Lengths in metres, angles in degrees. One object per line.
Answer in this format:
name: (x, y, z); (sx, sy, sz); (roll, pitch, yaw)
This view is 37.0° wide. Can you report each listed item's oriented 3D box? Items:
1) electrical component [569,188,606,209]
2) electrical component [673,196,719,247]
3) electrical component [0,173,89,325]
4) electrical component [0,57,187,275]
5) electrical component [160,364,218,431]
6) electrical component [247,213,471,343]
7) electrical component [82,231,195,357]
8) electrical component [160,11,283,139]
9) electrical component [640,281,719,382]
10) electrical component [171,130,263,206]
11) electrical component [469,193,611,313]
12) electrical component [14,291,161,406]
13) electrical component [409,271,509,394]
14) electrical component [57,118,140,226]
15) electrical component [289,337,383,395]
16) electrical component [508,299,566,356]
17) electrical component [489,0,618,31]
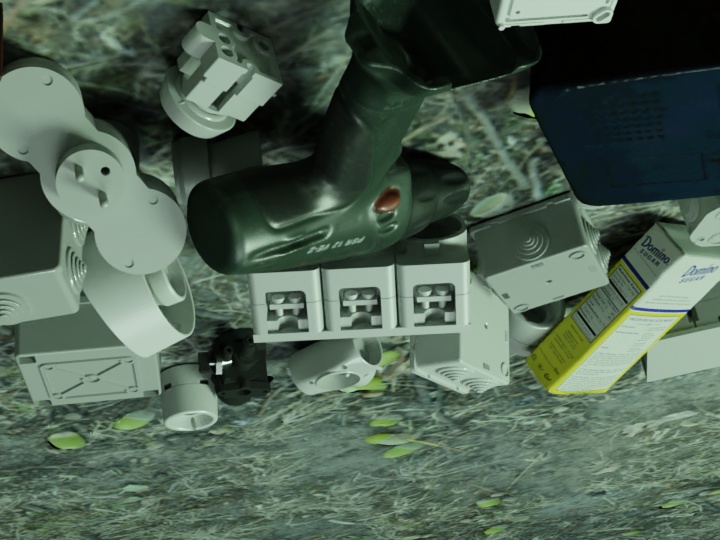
electrical component: (0.171, -0.071, 0.755); (0.043, 0.043, 0.081); (-9, 153, 0)
electrical component: (0.278, -0.056, 0.809); (0.080, 0.051, 0.080); (-7, 152, -4)
electrical component: (-0.225, -0.011, 0.687); (0.100, 0.099, 0.048); (-9, 140, 0)
electrical component: (-0.150, -0.052, 0.595); (0.052, 0.073, 0.138); (-39, 115, 0)
electrical component: (-0.161, 0.121, 1.011); (0.055, 0.047, 0.055); (-7, 153, -4)
electrical component: (0.000, 0.000, 0.761); (0.150, 0.089, 0.061); (-3, 115, 2)
electrical component: (-0.160, 0.012, 0.757); (0.064, 0.099, 0.099); (-21, 151, 8)
electrical component: (-0.081, -0.107, 0.607); (0.066, 0.048, 0.055); (17, 135, -40)
electrical component: (0.353, 0.039, 1.005); (0.186, 0.060, 0.105); (-14, 152, 8)
electrical component: (-0.090, -0.064, 0.684); (0.055, 0.045, 0.045); (-6, 152, -6)
electrical component: (0.145, -0.010, 0.858); (0.100, 0.048, 0.100); (-19, 152, 17)
electrical component: (-0.218, 0.063, 0.874); (0.109, 0.056, 0.108); (-4, 152, -10)
electrical component: (0.086, 0.050, 0.902); (0.048, 0.099, 0.100); (-12, 155, 34)
electrical component: (-0.164, -0.059, 0.668); (0.055, 0.047, 0.055); (-7, 152, -4)
electrical component: (-0.011, 0.087, 0.997); (0.077, 0.044, 0.079); (-27, 148, 30)
electrical component: (0.152, 0.042, 0.954); (0.055, 0.055, 0.047); (-3, 148, -12)
electrical component: (0.097, -0.172, 0.521); (0.062, 0.061, 0.096); (-6, 152, -7)
